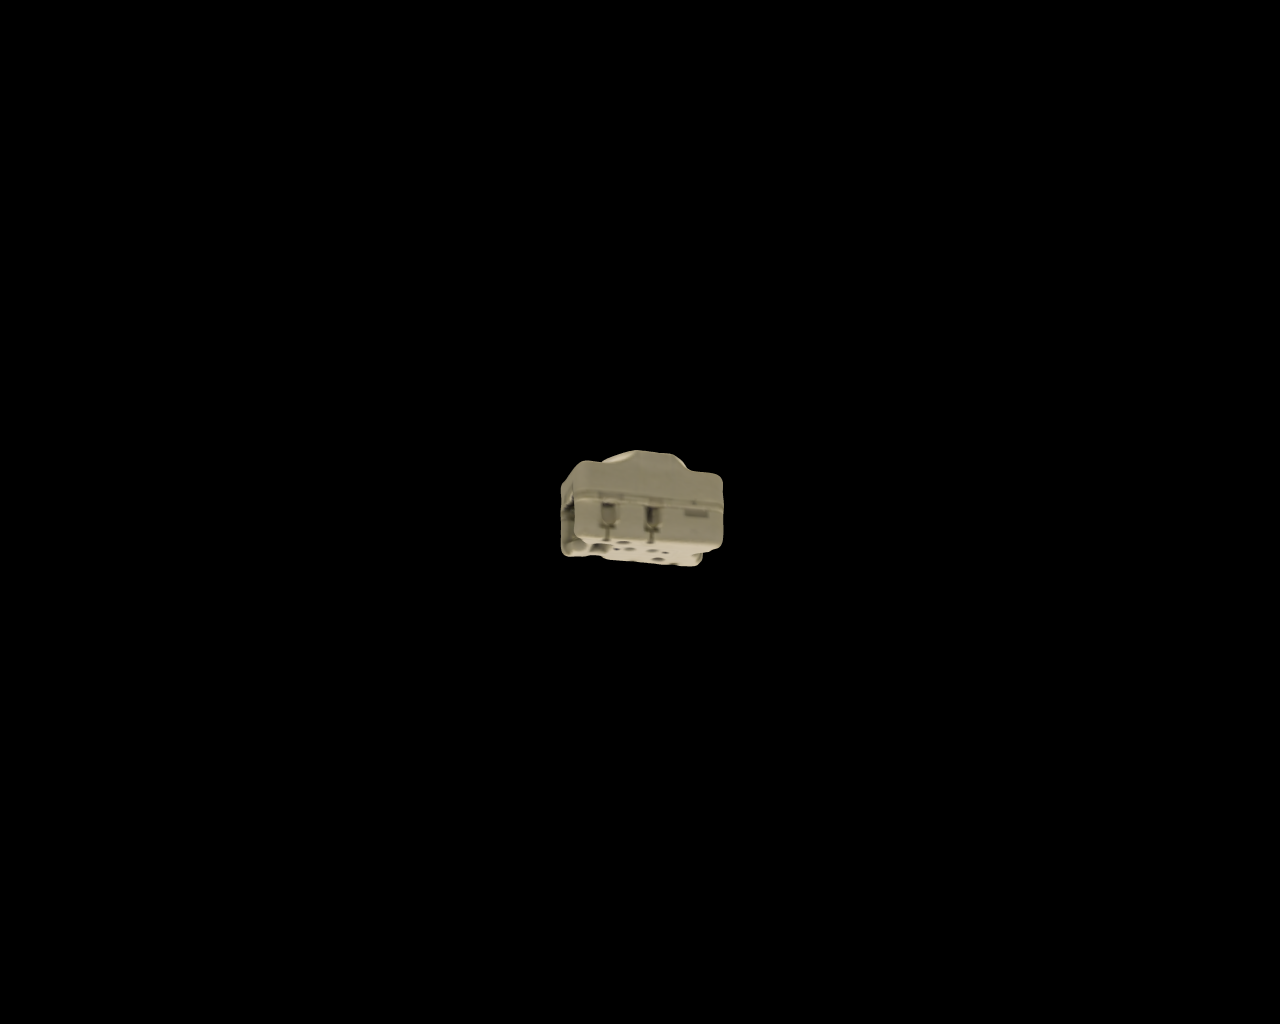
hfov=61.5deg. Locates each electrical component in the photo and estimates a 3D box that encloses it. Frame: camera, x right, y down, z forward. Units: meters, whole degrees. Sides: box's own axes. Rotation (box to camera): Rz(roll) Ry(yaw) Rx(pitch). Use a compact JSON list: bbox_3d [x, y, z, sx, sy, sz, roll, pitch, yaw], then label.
[{"bbox_3d":[0.001,-0.003,0.650,0.089,0.056,0.050,6,-19,-16],"label":"electrical component"}]
